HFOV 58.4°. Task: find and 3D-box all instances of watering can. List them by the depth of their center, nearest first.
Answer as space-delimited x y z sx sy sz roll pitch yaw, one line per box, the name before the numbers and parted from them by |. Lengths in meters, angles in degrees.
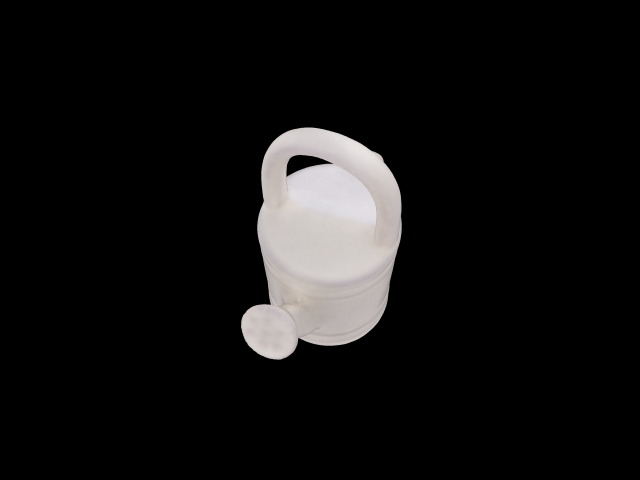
watering can | 0.006 0.002 0.400 0.101 0.194 0.173 3 60 2
